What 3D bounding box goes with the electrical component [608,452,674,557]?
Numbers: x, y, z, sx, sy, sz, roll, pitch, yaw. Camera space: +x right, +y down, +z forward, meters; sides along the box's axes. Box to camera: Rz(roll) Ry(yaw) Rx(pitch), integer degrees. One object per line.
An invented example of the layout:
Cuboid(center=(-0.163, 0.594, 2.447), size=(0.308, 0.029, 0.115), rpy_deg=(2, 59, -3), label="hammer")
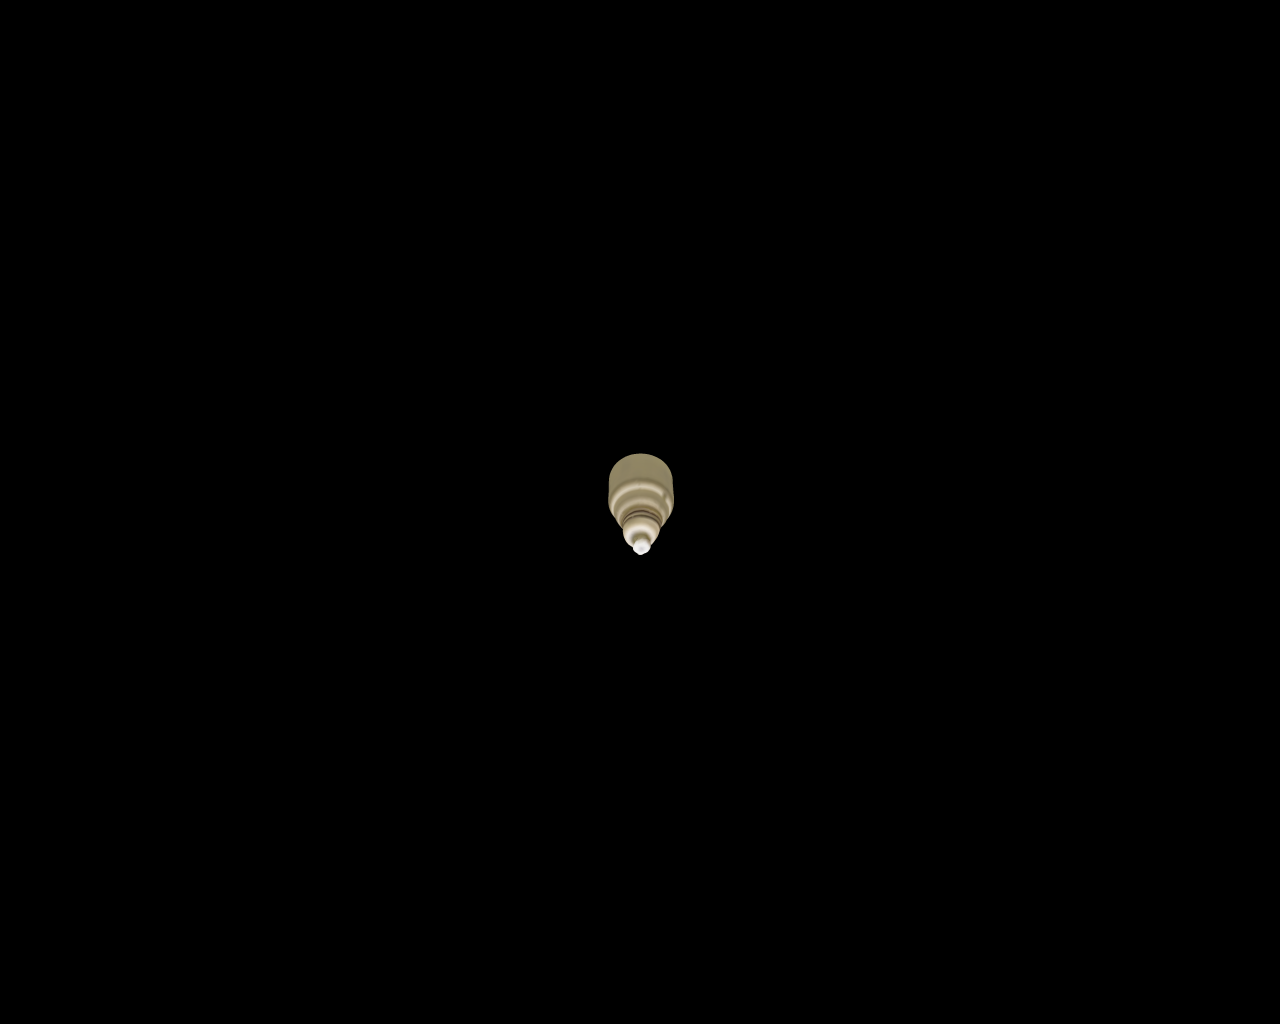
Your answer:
Cuboid(center=(0.001, -0.003, 0.650), size=(0.040, 0.040, 0.078), rpy_deg=(0, 38, 0), label="electrical component")
